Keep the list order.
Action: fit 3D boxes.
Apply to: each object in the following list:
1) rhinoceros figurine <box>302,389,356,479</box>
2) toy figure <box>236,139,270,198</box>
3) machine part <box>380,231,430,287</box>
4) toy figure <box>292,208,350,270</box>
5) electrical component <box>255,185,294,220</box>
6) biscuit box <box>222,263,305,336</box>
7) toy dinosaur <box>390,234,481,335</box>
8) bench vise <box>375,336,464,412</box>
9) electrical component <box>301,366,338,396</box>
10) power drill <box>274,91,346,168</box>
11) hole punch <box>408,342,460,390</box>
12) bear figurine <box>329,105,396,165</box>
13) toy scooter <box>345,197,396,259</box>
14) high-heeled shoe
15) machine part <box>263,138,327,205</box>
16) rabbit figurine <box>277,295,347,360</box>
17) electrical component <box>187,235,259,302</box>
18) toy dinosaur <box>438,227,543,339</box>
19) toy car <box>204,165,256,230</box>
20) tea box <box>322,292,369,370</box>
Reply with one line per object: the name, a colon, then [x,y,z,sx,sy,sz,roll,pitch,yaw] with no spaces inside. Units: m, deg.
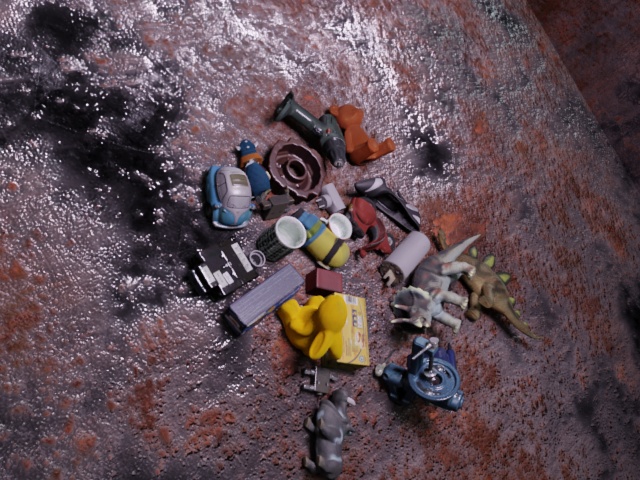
rhinoceros figurine: [0.027,0.417,1.167,0.112,0.073,0.190,24,56,-23]
toy figure: [-0.168,-0.178,1.332,0.064,0.058,0.154,-1,63,-43]
machine part: [0.240,0.047,1.500,0.079,0.079,0.243,51,50,-4]
toy figure: [-0.004,-0.002,1.341,0.180,0.089,0.082,50,57,-8]
electrical component: [-0.110,-0.092,1.318,0.102,0.078,0.045,-18,66,-34]
biscuit box: [-0.121,0.131,1.204,0.063,0.059,0.203,47,49,10]
toy dinosaur: [0.312,0.116,1.458,0.192,0.131,0.405,16,48,12]
bench vise: [0.234,0.303,1.259,0.224,0.240,0.129,27,48,32]
electrical component: [0.000,0.323,1.228,0.094,0.021,0.063,19,58,-29]
power drill: [-0.018,-0.301,1.440,0.207,0.086,0.232,26,32,-17]
hole punch: [0.288,0.337,1.373,0.092,0.116,0.142,12,61,-22]
bear figurine: [0.117,-0.323,1.564,0.120,0.132,0.196,-8,79,-44]
toy scooter: [0.124,-0.023,1.455,0.135,0.075,0.183,-41,99,-41]
high-heeled shoe: [0.193,-0.092,1.524,0.248,0.086,0.145,3,60,-45]
machine part: [-0.068,-0.179,1.405,0.179,0.056,0.179,15,61,-28]
rabbit figurine: [-0.004,0.186,1.195,0.122,0.173,0.162,11,58,-36]
electrical component: [-0.219,0.066,1.174,0.134,0.058,0.115,-27,83,-41]
toy dinosaur: [0.506,0.146,1.624,0.198,0.105,0.471,-37,91,-41]
toy car: [-0.203,-0.111,1.244,0.109,0.103,0.161,2,69,-36]
tea box: [0.058,0.220,1.290,0.098,0.068,0.169,16,61,-29]
